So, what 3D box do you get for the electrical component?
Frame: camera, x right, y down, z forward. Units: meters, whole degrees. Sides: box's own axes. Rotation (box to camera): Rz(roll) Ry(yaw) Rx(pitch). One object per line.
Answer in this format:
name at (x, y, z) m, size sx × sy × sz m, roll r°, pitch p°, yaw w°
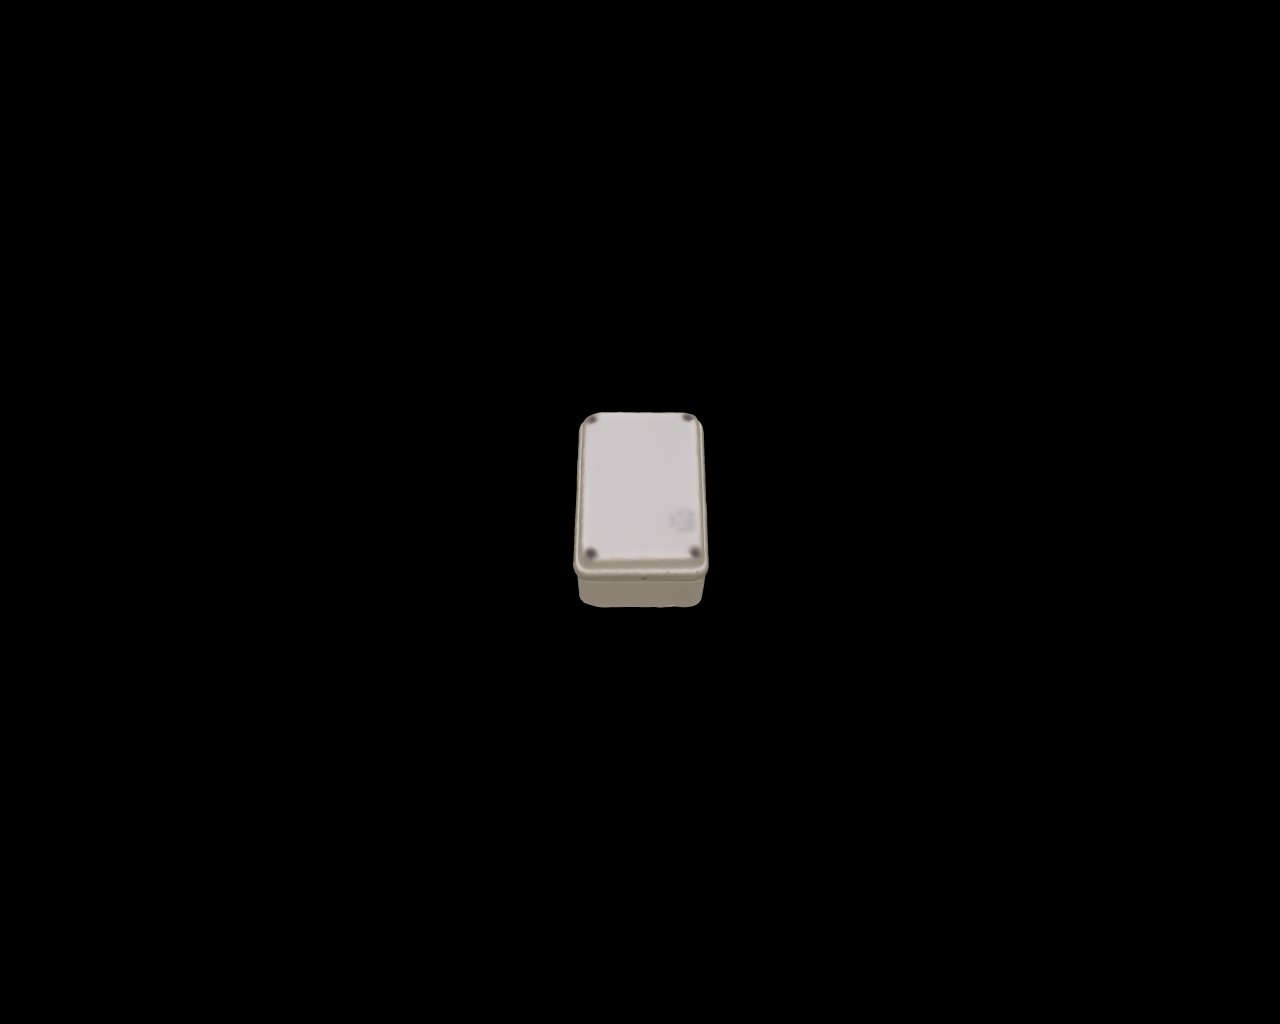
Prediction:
electrical component at (0.001, -0.003, 0.650) m, size 0.078 × 0.113 × 0.057 m, roll 0°, pitch -32°, yaw 0°
